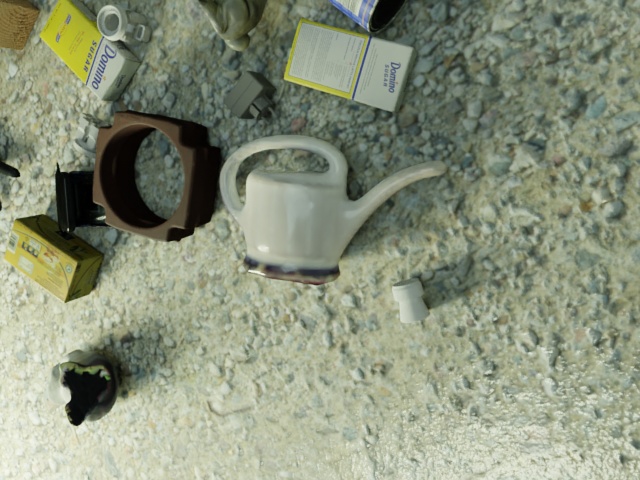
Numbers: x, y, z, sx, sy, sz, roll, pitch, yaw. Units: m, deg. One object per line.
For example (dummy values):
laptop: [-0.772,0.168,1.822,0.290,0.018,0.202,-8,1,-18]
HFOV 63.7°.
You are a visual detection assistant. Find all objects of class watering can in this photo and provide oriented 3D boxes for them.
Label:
watering can: [0.002,-0.038,0.761,0.348,0.105,0.222,8,102,20]

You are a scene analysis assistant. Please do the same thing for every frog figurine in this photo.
frog figurine: [-0.464,0.284,1.009,0.137,0.124,0.158,59,149,-6]
